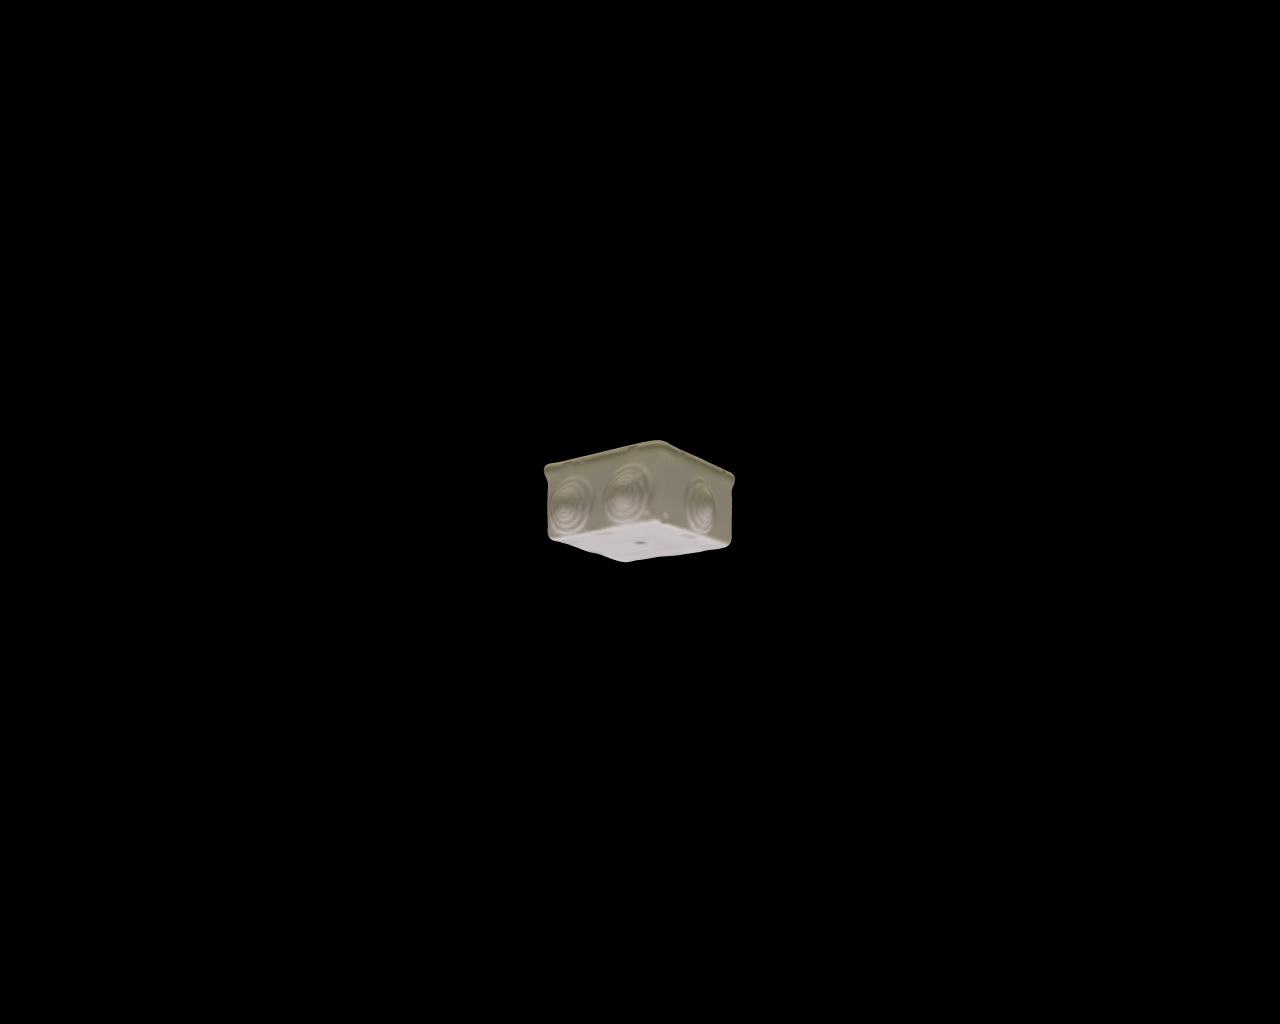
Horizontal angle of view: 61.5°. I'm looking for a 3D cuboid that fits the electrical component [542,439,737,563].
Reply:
[{"bbox_3d":[0.001,-0.003,0.650,0.099,0.048,0.099,-10,-18,33],"label":"electrical component"}]
